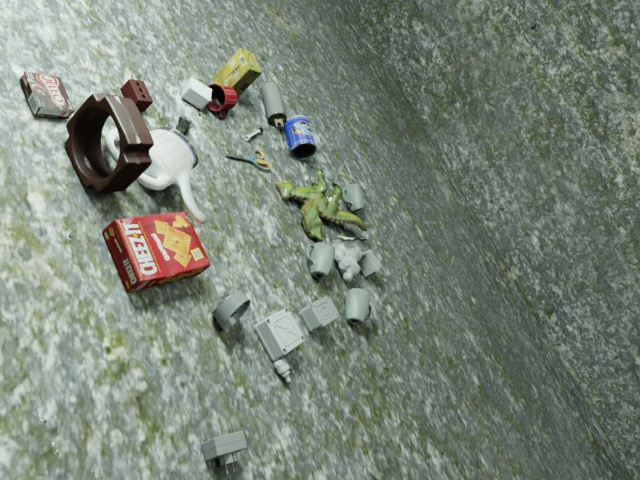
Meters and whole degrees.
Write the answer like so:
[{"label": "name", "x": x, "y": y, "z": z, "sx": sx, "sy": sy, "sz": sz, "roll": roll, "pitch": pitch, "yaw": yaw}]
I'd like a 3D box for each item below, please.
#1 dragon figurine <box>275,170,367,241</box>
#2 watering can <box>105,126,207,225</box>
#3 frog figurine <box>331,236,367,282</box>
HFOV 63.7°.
[{"label": "dragon figurine", "x": 0.006, "y": -0.094, "z": 1.872, "sx": 0.407, "sy": 0.120, "sz": 0.248, "roll": 42, "pitch": 52, "yaw": -17}, {"label": "watering can", "x": -0.402, "y": -0.189, "z": 1.378, "sx": 0.347, "sy": 0.102, "sz": 0.229, "roll": 39, "pitch": 34, "yaw": -2}, {"label": "frog figurine", "x": 0.096, "y": 0.066, "z": 1.839, "sx": 0.137, "sy": 0.123, "sz": 0.159, "roll": 2, "pitch": 95, "yaw": -61}]
